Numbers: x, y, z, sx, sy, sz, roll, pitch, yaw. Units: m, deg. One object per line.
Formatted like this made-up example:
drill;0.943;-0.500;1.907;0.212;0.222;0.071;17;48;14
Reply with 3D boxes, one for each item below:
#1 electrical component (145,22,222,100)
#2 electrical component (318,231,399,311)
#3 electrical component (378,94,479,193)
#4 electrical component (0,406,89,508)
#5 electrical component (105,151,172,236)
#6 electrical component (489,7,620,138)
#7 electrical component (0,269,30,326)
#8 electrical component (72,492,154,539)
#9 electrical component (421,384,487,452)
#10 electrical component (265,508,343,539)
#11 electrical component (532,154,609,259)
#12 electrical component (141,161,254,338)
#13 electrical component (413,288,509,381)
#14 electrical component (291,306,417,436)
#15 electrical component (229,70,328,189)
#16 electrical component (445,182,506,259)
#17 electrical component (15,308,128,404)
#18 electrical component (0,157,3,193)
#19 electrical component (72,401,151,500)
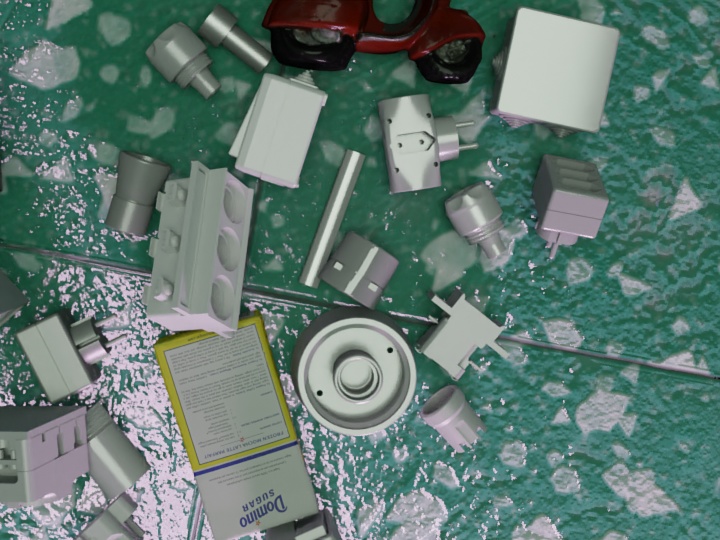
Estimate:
electrical component;-0.141;-0.168;0.880;0.043;0.043;0.062;-43;98;-1
electrical component;0.000;0.000;0.898;0.055;0.055;0.047;31;87;-6
electrical component;0.059;-0.108;0.899;0.079;0.043;0.077;-9;95;-4
electrical component;-0.302;0.146;0.845;0.150;0.089;0.061;-2;95;14
electrical component;-0.185;-0.061;0.885;0.044;0.044;0.065;18;97;-6
electrical component;0.160;-0.165;0.901;0.100;0.048;0.099;11;93;-5
electrical component;-0.357;-0.020;0.841;0.060;0.105;0.186;-41;96;-1
electrical component;-0.206;0.233;0.896;0.078;0.058;0.057;-44;93;-1
electrical component;0.081;0.128;0.921;0.040;0.040;0.046;-41;102;-1
electrical component;-0.043;0.241;0.889;0.062;0.096;0.061;-23;95;-3
electrical component;0.171;-0.046;0.906;0.047;0.065;0.076;10;122;-5
electrical component;-0.129;-0.014;0.861;0.063;0.079;0.121;-5;68;25
electrical component;0.083;0.055;0.914;0.081;0.042;0.063;39;92;-5
electrical component;-0.004;0.086;0.900;0.108;0.060;0.108;0;94;-5
electrical component;-0.066;-0.120;0.879;0.061;0.062;0.096;18;92;-6
electrical component;0.102;-0.040;0.908;0.043;0.043;0.062;-30;97;-2
electrical component;-0.231;0.062;0.886;0.077;0.047;0.065;-26;95;-3
electrical component;-0.319;-0.112;0.837;0.056;0.109;0.108;-3;94;-7
electrical component;-0.217;0.146;0.895;0.043;0.043;0.081;-37;96;-1
